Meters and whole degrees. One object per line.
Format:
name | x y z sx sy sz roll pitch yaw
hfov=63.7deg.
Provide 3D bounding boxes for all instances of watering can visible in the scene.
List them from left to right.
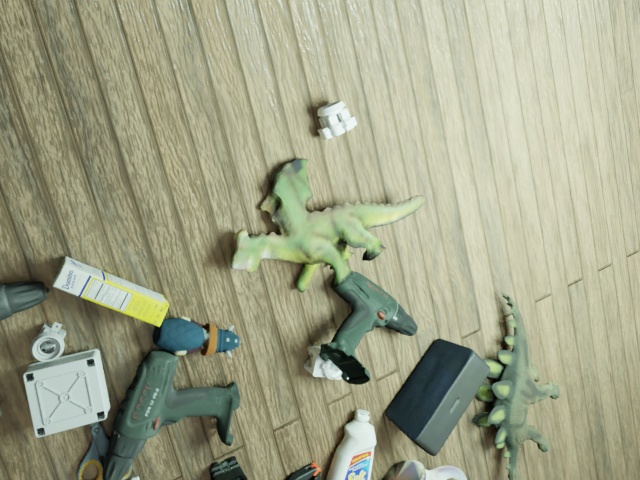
watering can | 0.196 0.640 1.141 0.351 0.222 0.104 -47 20 -16

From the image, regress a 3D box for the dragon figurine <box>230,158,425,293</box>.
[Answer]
dragon figurine | 0.003 -0.051 1.007 0.415 0.241 0.122 -39 11 -20
